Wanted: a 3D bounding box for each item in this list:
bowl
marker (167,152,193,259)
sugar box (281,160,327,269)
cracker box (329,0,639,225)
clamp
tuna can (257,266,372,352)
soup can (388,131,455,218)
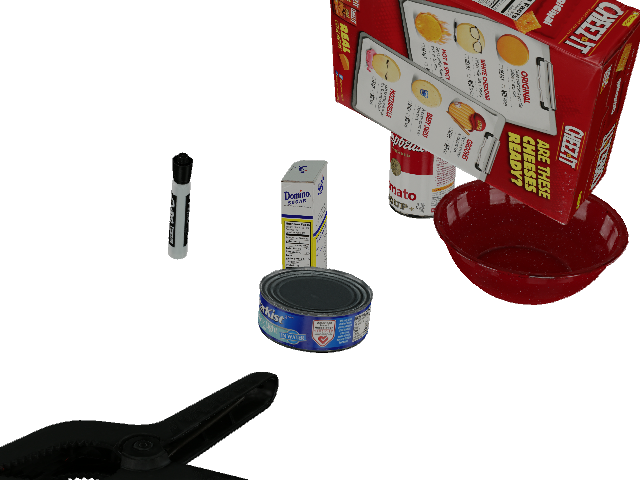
[{"bbox_3d":[0.175,0.006,0.908,0.162,0.055,0.162,1,33,-1],"label":"bowl"},{"bbox_3d":[-0.132,-0.032,1.007,0.020,0.121,0.020,6,41,-5],"label":"marker"},{"bbox_3d":[-0.019,0.001,1.253,0.048,0.176,0.093,1,19,10],"label":"sugar box"},{"bbox_3d":[0.109,-0.128,0.761,0.214,0.072,0.164,31,-28,23],"label":"cracker box"},{"bbox_3d":[-0.094,0.121,0.584,0.209,0.036,0.165,-1,21,-13],"label":"clamp"},{"bbox_3d":[-0.005,0.051,0.806,0.086,0.034,0.086,4,21,-2],"label":"tuna can"},{"bbox_3d":[0.104,-0.082,1.085,0.068,0.102,0.068,0,30,0],"label":"soup can"}]
